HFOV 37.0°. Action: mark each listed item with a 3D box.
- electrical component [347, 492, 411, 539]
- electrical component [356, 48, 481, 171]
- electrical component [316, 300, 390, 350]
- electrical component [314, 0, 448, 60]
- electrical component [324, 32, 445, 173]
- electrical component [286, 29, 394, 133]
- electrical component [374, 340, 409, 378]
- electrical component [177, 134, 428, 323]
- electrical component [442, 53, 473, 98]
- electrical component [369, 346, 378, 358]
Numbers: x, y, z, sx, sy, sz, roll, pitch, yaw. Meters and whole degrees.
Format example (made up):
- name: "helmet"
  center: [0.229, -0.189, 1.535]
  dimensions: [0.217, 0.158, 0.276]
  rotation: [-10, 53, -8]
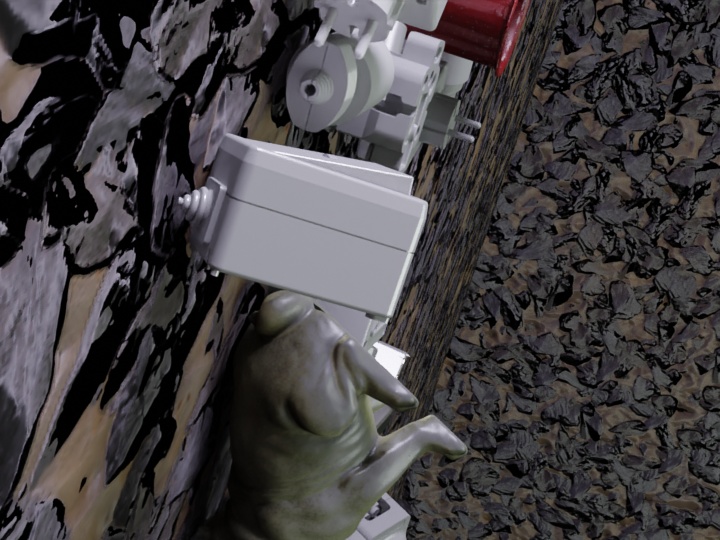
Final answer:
- name: "electrical component"
  center: [-0.032, 0.254, 0.913]
  dimensions: [0.150, 0.062, 0.089]
  rotation: [-22, 138, -39]
- name: "electrical component"
  center: [0.049, -0.110, 0.771]
  dimensions: [0.083, 0.076, 0.047]
  rotation: [-61, 168, -45]
- name: "electrical component"
  center: [0.000, 0.000, 0.781]
  dimensions: [0.109, 0.056, 0.108]
  rotation: [-32, 140, -77]
- name: "electrical component"
  center: [0.004, -0.129, 0.483]
  dimensions: [0.047, 0.066, 0.076]
  rotation: [87, 23, -69]
- name: "electrical component"
  center: [0.008, -0.099, 0.605]
  dimensions: [0.058, 0.057, 0.078]
  rotation: [-42, 150, -72]
- name: "electrical component"
  center: [-0.013, -0.094, 0.532]
  dimensions: [0.081, 0.043, 0.043]
  rotation: [-49, 157, -68]
- name: "electrical component"
  center: [0.000, 0.111, 1.038]
  dimensions: [0.096, 0.061, 0.061]
  rotation: [110, 4, -61]
- name: "electrical component"
  center: [-0.028, -0.024, 0.454]
  dimensions: [0.061, 0.096, 0.062]
  rotation: [-71, -160, 6]
- name: "electrical component"
  center: [0.073, -0.168, 0.909]
  dimensions: [0.040, 0.040, 0.078]
  rotation: [-61, 168, -46]
- name: "electrical component"
  center: [-0.013, 0.093, 0.962]
  dimensions: [0.040, 0.040, 0.078]
  rotation: [43, 68, -81]
